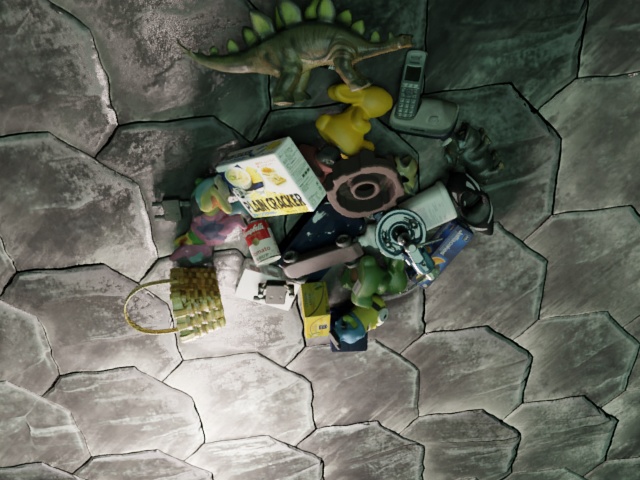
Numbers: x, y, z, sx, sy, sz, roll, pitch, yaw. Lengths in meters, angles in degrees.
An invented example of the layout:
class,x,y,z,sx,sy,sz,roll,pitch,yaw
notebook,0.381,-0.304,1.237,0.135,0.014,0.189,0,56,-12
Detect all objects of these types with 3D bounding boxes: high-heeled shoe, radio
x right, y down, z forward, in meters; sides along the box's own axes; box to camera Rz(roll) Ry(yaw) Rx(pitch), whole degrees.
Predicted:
class,x,y,z,sx,sy,sz,roll,pitch,yaw
high-heeled shoe,0.383,-0.075,1.313,0.086,0.145,0.248,-36,115,15
radio,-0.003,-0.004,1.357,0.131,0.073,0.229,31,111,-20

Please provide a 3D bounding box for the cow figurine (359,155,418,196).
class,x,y,z,sx,sy,sz,roll,pitch,yaw
cow figurine,0.145,-0.138,1.288,0.195,0.085,0.127,-30,120,15

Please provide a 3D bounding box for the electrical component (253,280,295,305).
class,x,y,z,sx,sy,sz,roll,pitch,yaw
electrical component,-0.115,0.133,1.365,0.102,0.045,0.078,8,117,-10

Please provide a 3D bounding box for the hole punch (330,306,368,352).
class,x,y,z,sx,sy,sz,roll,pitch,yaw
hole punch,0.078,0.250,1.502,0.142,0.092,0.115,-1,116,-1

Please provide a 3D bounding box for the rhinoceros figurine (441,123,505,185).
class,x,y,z,sx,sy,sz,roll,pitch,yaw
rhinoceros figurine,0.356,-0.212,1.280,0.112,0.073,0.190,-36,119,26

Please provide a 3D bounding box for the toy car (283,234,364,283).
class,x,y,z,sx,sy,sz,roll,pitch,yaw
toy car,0.006,0.043,1.311,0.202,0.053,0.089,-19,124,10

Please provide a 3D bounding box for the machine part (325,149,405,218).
class,x,y,z,sx,sy,sz,roll,pitch,yaw
machine part,0.098,-0.122,1.191,0.179,0.056,0.179,-5,144,-3

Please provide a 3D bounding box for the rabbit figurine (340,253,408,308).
class,x,y,z,sx,sy,sz,roll,pitch,yaw
rabbit figurine,0.161,0.089,1.423,0.170,0.121,0.159,8,113,-31

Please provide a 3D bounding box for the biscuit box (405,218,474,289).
class,x,y,z,sx,sy,sz,roll,pitch,yaw
biscuit box,0.314,0.034,1.417,0.063,0.059,0.202,29,113,-20

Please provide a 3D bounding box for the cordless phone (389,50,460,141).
class,x,y,z,sx,sy,sz,roll,pitch,yaw
cordless phone,0.239,-0.318,1.183,0.147,0.089,0.184,15,107,25

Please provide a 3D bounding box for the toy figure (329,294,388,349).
class,x,y,z,sx,sy,sz,roll,pitch,yaw
toy figure,0.102,0.213,1.432,0.180,0.082,0.089,-29,83,-17

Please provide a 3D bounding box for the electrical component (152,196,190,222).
class,x,y,z,sx,sy,sz,roll,pitch,yaw
electrical component,-0.360,-0.073,1.309,0.094,0.021,0.063,-5,120,-4

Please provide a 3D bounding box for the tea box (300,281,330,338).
class,x,y,z,sx,sy,sz,roll,pitch,yaw
tea box,-0.012,0.185,1.407,0.068,0.098,0.169,-6,151,-4

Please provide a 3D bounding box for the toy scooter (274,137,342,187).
class,x,y,z,sx,sy,sz,roll,pitch,yaw
toy scooter,-0.034,-0.168,1.250,0.184,0.075,0.135,10,148,14

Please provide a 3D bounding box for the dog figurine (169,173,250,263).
class,x,y,z,sx,sy,sz,roll,pitch,yaw
dog figurine,-0.286,-0.039,1.288,0.219,0.109,0.191,-30,124,13

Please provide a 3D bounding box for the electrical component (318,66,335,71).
class,x,y,z,sx,sy,sz,roll,pitch,yaw
electrical component,0.029,-0.390,1.140,0.119,0.075,0.047,4,118,-11

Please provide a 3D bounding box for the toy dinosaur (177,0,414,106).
class,x,y,z,sx,sy,sz,roll,pitch,yaw
toy dinosaur,-0.054,-0.370,1.060,0.472,0.105,0.198,-7,102,10

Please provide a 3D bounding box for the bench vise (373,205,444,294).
class,x,y,z,sx,sy,sz,roll,pitch,yaw
bench vise,0.206,0.019,1.234,0.129,0.240,0.223,-27,97,4

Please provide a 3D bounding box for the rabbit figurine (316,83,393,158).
class,x,y,z,sx,sy,sz,roll,pitch,yaw
rabbit figurine,0.079,-0.281,1.202,0.173,0.122,0.162,-43,106,2
